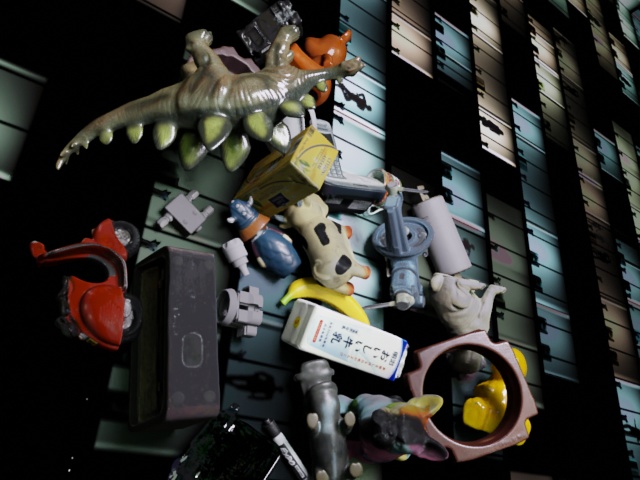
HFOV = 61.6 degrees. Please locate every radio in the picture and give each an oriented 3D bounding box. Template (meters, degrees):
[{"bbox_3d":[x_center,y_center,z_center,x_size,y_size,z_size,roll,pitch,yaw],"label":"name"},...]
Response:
[{"bbox_3d":[-0.195,0.129,0.711,0.073,0.131,0.229,9,66,-37],"label":"radio"}]

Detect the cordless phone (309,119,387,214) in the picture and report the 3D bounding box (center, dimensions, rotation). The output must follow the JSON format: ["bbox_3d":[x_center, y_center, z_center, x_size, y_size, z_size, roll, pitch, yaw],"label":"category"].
[{"bbox_3d":[0.043,-0.149,1.048,0.146,0.088,0.184,3,63,-28],"label":"cordless phone"}]

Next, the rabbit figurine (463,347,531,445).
[{"bbox_3d":[0.369,0.298,1.064,0.162,0.122,0.173,19,84,-62],"label":"rabbit figurine"}]

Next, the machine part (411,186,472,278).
[{"bbox_3d":[0.261,-0.006,1.163,0.079,0.079,0.243,-15,82,-41],"label":"machine part"}]

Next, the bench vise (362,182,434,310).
[{"bbox_3d":[0.149,0.009,1.011,0.224,0.129,0.240,-60,145,-45],"label":"bench vise"}]

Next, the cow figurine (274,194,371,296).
[{"bbox_3d":[-0.002,-0.003,0.939,0.127,0.085,0.195,17,41,-43],"label":"cow figurine"}]

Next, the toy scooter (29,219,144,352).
[{"bbox_3d":[-0.304,0.054,0.697,0.135,0.075,0.184,7,64,-36],"label":"toy scooter"}]

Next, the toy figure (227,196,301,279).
[{"bbox_3d":[-0.098,-0.004,0.895,0.154,0.058,0.064,49,45,-6],"label":"toy figure"}]

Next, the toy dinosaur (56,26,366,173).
[{"bbox_3d":[-0.156,-0.206,0.804,0.472,0.105,0.198,-12,70,-5],"label":"toy dinosaur"}]

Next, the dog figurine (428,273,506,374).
[{"bbox_3d":[0.266,0.168,1.058,0.172,0.121,0.190,13,90,-18],"label":"dog figurine"}]

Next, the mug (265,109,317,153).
[{"bbox_3d":[-0.054,-0.196,0.927,0.081,0.110,0.107,-59,145,-50],"label":"mug"}]

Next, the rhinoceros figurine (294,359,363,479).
[{"bbox_3d":[0.010,0.278,0.822,0.073,0.112,0.190,-9,78,-10],"label":"rhinoceros figurine"}]

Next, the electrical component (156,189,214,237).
[{"bbox_3d":[-0.212,-0.037,0.842,0.063,0.021,0.094,49,49,-12],"label":"electrical component"}]

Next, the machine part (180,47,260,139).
[{"bbox_3d":[-0.164,-0.255,0.952,0.179,0.056,0.179,16,62,-34],"label":"machine part"}]

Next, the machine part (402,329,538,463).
[{"bbox_3d":[0.263,0.276,0.964,0.201,0.087,0.201,-18,74,-5],"label":"machine part"}]

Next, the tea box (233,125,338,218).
[{"bbox_3d":[-0.059,-0.106,0.892,0.068,0.170,0.098,41,53,-21],"label":"tea box"}]

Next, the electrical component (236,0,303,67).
[{"bbox_3d":[-0.093,-0.386,1.013,0.115,0.134,0.058,-33,97,1],"label":"electrical component"}]

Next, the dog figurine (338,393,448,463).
[{"bbox_3d":[0.129,0.293,0.837,0.191,0.219,0.108,14,67,-32],"label":"dog figurine"}]

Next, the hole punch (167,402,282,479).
[{"bbox_3d":[-0.127,0.310,0.729,0.116,0.092,0.142,31,51,13],"label":"hole punch"}]

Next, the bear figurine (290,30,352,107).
[{"bbox_3d":[-0.015,-0.359,1.073,0.132,0.120,0.196,30,54,-21],"label":"bear figurine"}]
